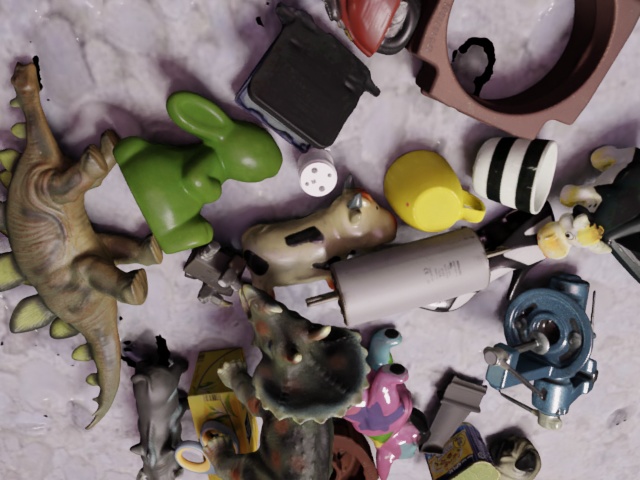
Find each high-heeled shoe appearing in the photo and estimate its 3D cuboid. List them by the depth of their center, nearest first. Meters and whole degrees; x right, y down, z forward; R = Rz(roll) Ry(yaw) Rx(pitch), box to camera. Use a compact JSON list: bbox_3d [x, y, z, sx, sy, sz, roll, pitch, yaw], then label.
[{"bbox_3d":[0.178,0.010,0.683,0.249,0.086,0.145,4,112,-11],"label":"high-heeled shoe"}]

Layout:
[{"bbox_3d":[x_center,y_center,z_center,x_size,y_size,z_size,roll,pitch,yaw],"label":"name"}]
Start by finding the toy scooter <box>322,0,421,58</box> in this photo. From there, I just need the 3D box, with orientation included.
[{"bbox_3d":[0.052,-0.285,0.535,0.135,0.075,0.183,18,110,-13],"label":"toy scooter"}]

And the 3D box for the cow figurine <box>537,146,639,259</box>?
[{"bbox_3d":[0.339,-0.038,0.635,0.068,0.098,0.167,45,82,-19],"label":"cow figurine"}]

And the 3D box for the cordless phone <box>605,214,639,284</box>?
[{"bbox_3d":[0.475,-0.026,0.697,0.146,0.089,0.184,41,95,-20],"label":"cordless phone"}]

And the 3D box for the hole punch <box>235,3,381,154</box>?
[{"bbox_3d":[-0.020,-0.166,0.590,0.142,0.092,0.116,35,79,-16],"label":"hole punch"}]

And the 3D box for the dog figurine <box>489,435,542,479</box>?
[{"bbox_3d":[0.303,0.420,0.883,0.190,0.121,0.172,-47,145,-1],"label":"dog figurine"}]

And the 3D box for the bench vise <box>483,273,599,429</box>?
[{"bbox_3d":[0.287,0.157,0.712,0.240,0.129,0.223,-2,113,-41],"label":"bench vise"}]

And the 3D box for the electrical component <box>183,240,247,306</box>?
[{"bbox_3d":[-0.124,0.043,0.644,0.078,0.045,0.102,32,148,-24],"label":"electrical component"}]

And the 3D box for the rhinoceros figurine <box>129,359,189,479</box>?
[{"bbox_3d":[-0.222,0.257,0.753,0.073,0.112,0.190,-1,108,-6],"label":"rhinoceros figurine"}]

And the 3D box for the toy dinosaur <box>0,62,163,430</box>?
[{"bbox_3d":[-0.298,0.031,0.649,0.199,0.105,0.470,-8,107,8],"label":"toy dinosaur"}]

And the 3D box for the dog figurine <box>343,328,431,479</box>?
[{"bbox_3d":[0.064,0.245,0.772,0.192,0.108,0.219,-5,118,-2],"label":"dog figurine"}]

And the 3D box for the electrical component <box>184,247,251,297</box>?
[{"bbox_3d":[-0.127,0.039,0.705,0.094,0.021,0.063,18,112,-11],"label":"electrical component"}]

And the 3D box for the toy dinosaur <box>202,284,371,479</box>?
[{"bbox_3d":[-0.041,0.242,0.625,0.131,0.192,0.404,-2,101,-34],"label":"toy dinosaur"}]

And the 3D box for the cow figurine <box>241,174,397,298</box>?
[{"bbox_3d":[-0.001,-0.002,0.663,0.195,0.085,0.127,-12,122,2],"label":"cow figurine"}]

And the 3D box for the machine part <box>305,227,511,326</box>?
[{"bbox_3d":[0.101,0.042,0.617,0.243,0.079,0.079,-14,116,-2],"label":"machine part"}]

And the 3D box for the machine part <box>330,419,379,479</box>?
[{"bbox_3d":[0.002,0.357,0.847,0.179,0.056,0.179,-2,114,-4],"label":"machine part"}]

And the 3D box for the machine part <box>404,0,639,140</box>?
[{"bbox_3d":[0.207,-0.225,0.568,0.201,0.087,0.201,19,114,-12],"label":"machine part"}]

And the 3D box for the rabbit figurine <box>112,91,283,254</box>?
[{"bbox_3d":[-0.132,-0.090,0.612,0.170,0.121,0.159,-26,109,-12],"label":"rabbit figurine"}]

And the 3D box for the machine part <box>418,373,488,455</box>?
[{"bbox_3d":[0.198,0.270,0.824,0.084,0.039,0.138,21,107,-25],"label":"machine part"}]

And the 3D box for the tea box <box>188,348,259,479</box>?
[{"bbox_3d":[-0.133,0.251,0.764,0.068,0.098,0.169,-5,117,-1],"label":"tea box"}]
